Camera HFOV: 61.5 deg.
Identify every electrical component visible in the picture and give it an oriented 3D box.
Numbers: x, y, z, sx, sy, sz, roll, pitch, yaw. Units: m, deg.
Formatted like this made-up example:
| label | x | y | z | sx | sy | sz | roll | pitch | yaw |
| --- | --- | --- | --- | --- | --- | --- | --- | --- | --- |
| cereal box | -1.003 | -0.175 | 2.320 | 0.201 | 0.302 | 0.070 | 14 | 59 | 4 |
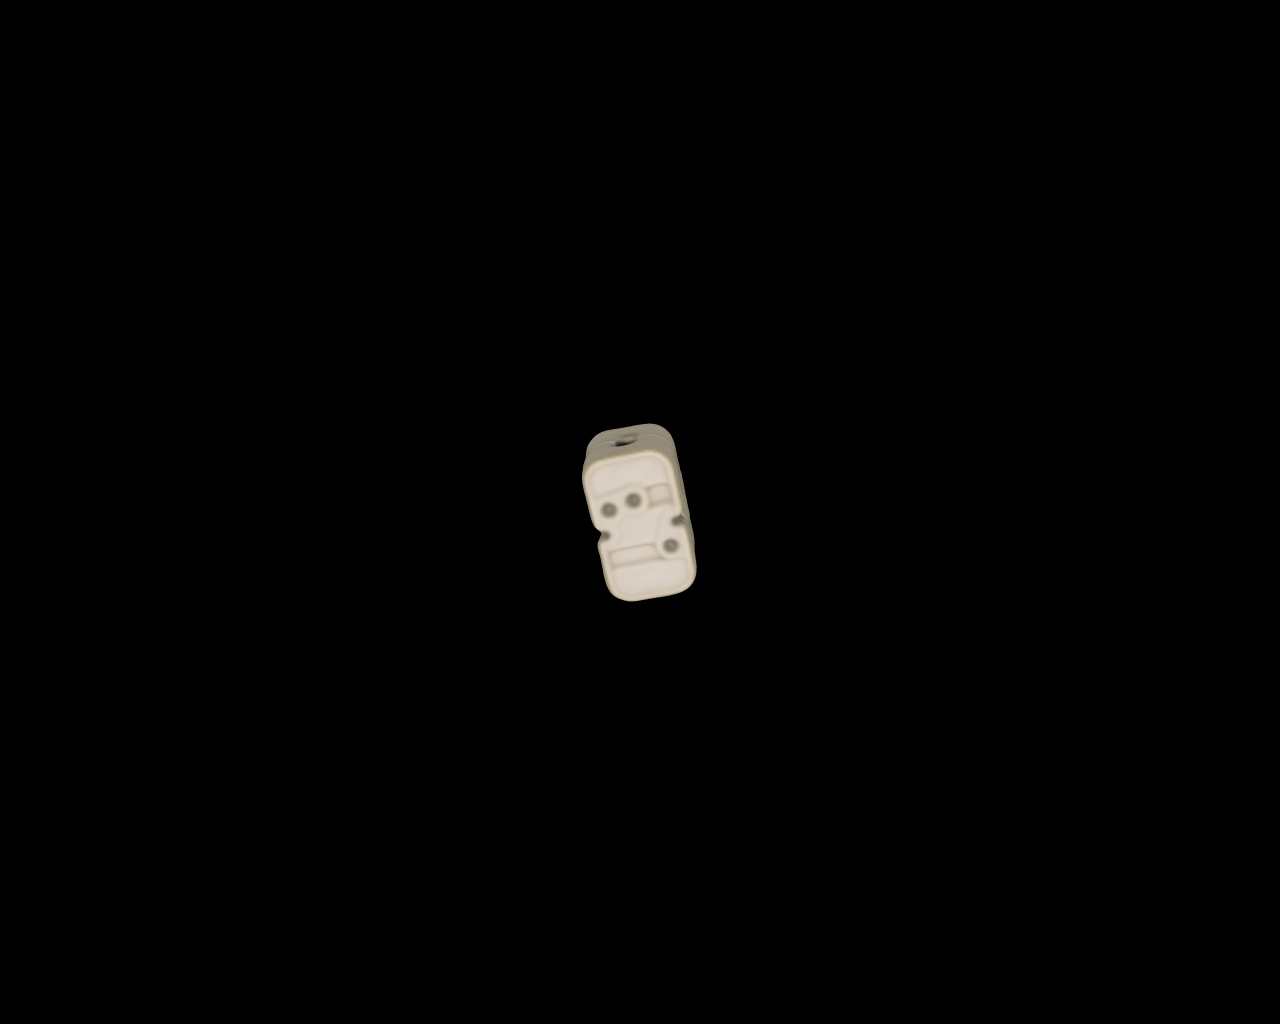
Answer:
| label | x | y | z | sx | sy | sz | roll | pitch | yaw |
| --- | --- | --- | --- | --- | --- | --- | --- | --- | --- |
| electrical component | 0.001 | -0.003 | 0.650 | 0.054 | 0.095 | 0.059 | -11 | 24 | 5 |
